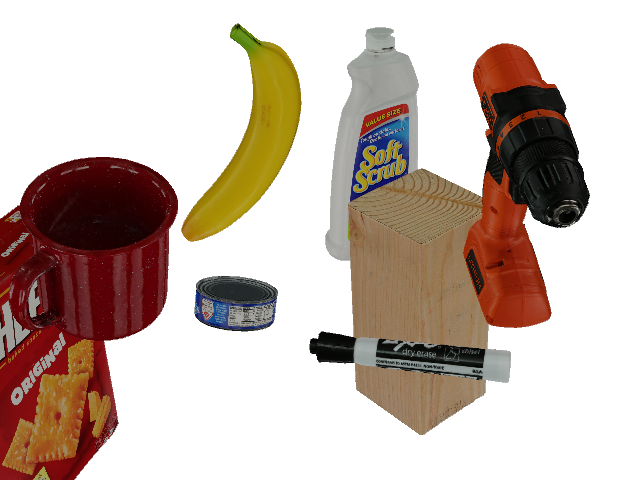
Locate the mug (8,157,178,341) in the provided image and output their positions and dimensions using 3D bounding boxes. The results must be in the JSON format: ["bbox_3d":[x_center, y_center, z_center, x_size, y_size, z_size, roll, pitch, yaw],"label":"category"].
[{"bbox_3d":[-0.142,0.014,0.655,0.093,0.081,0.117,27,45,21],"label":"mug"}]

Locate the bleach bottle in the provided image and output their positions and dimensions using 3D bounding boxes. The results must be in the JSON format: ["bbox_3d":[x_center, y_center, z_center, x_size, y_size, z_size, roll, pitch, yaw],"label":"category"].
[{"bbox_3d":[0.055,-0.105,1.165,0.102,0.251,0.068,-5,25,-8],"label":"bleach bottle"}]

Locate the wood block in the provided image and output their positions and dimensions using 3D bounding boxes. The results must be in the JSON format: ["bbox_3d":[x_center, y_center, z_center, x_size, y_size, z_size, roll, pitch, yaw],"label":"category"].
[{"bbox_3d":[0.089,0.055,0.943,0.090,0.206,0.091,-27,39,-31],"label":"wood block"}]

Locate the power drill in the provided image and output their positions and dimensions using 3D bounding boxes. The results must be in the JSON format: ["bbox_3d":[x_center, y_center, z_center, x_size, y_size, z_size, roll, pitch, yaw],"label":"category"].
[{"bbox_3d":[0.148,-0.025,0.786,0.057,0.188,0.184,-3,42,-3],"label":"power drill"}]

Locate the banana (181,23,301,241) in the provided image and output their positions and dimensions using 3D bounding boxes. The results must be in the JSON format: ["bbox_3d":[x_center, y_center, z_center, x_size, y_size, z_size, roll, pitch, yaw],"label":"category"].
[{"bbox_3d":[-0.057,-0.077,0.834,0.069,0.198,0.037,12,34,-10],"label":"banana"}]

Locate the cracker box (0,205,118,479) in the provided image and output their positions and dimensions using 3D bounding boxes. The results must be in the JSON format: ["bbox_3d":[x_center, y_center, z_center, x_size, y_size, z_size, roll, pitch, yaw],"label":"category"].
[{"bbox_3d":[-0.237,0.105,0.835,0.072,0.214,0.164,9,32,19],"label":"cracker box"}]

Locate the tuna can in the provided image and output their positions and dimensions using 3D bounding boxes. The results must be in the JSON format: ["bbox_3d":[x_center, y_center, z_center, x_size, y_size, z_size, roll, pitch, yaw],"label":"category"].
[{"bbox_3d":[-0.088,0.065,1.112,0.086,0.034,0.086,6,14,-2],"label":"tuna can"}]

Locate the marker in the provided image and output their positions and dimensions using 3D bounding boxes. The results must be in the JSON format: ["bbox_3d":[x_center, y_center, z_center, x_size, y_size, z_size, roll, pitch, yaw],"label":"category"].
[{"bbox_3d":[0.053,0.069,0.641,0.121,0.020,0.020,5,1,12],"label":"marker"}]
